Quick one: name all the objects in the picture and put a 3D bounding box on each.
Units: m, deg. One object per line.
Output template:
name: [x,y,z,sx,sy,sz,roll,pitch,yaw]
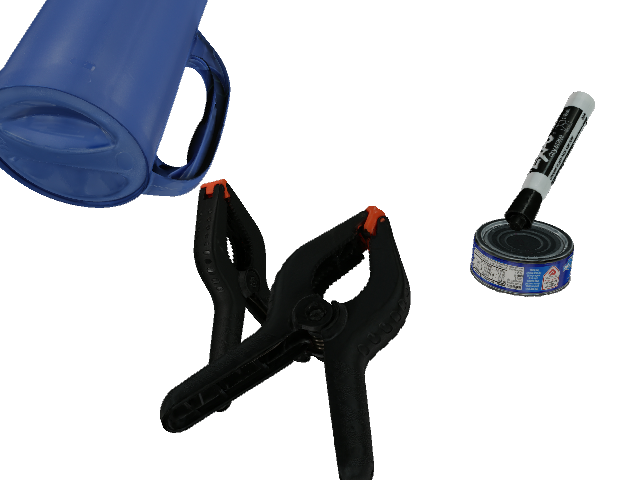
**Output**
clamp: [0.007,0.057,0.575,0.120,0.171,0.039,27,-26,22]
marker: [0.154,-0.053,0.718,0.020,0.121,0.020,25,-29,15]
clamp: [-0.072,0.045,1.026,0.036,0.210,0.164,-11,-1,30]
pitcher: [-0.154,-0.150,0.844,0.145,0.242,0.149,-3,-39,24]
tuna can: [0.172,0.013,0.911,0.086,0.034,0.086,1,27,-1]
